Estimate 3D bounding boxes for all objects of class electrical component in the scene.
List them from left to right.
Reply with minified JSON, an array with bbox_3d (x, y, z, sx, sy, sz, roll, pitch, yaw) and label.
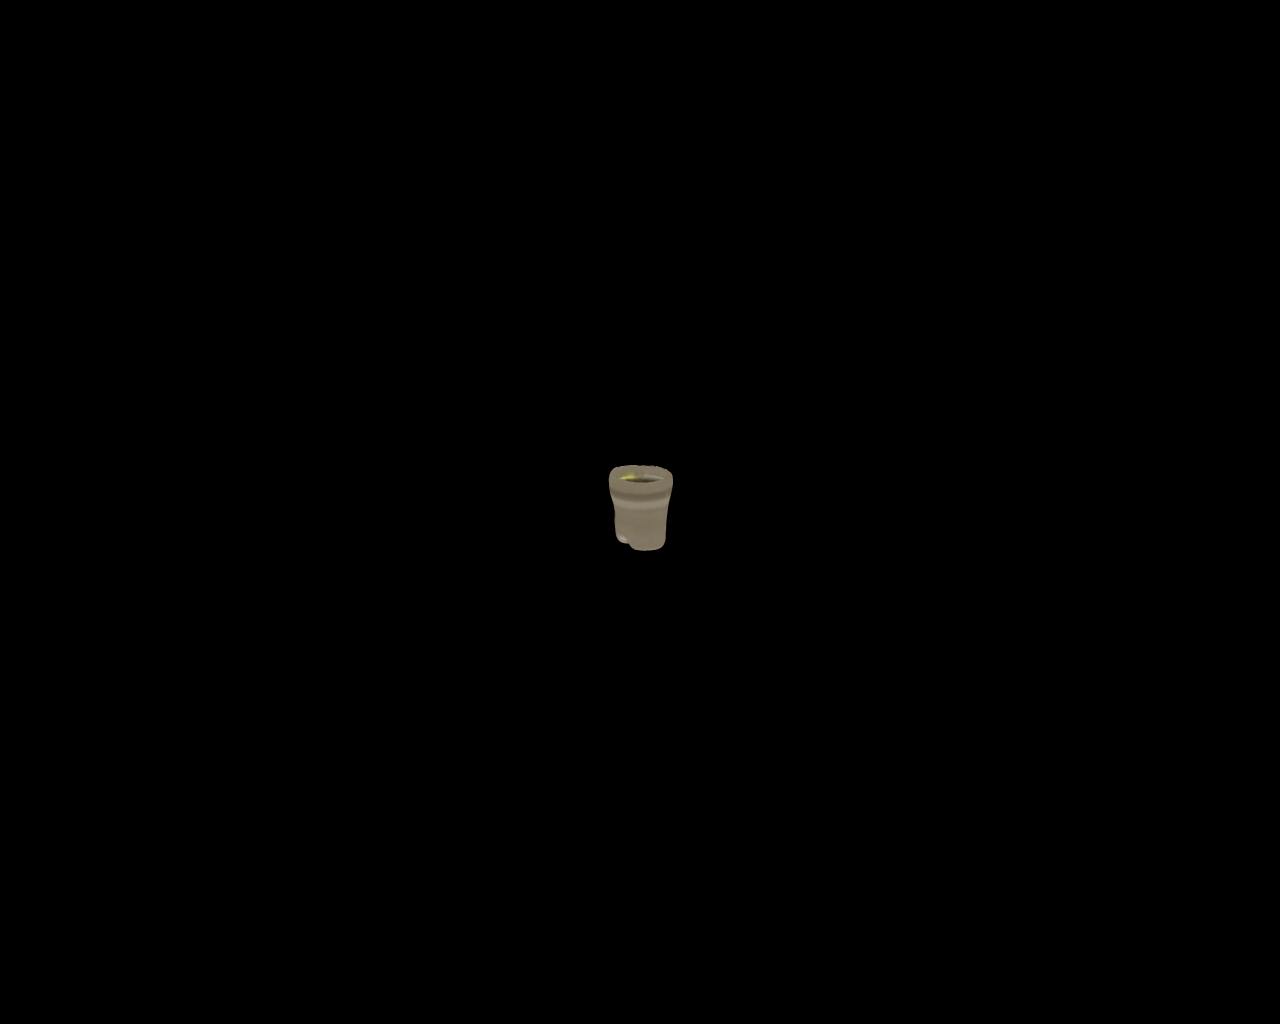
[{"bbox_3d":[0.001,-0.003,0.650,0.040,0.046,0.040,0,18,0],"label":"electrical component"}]
